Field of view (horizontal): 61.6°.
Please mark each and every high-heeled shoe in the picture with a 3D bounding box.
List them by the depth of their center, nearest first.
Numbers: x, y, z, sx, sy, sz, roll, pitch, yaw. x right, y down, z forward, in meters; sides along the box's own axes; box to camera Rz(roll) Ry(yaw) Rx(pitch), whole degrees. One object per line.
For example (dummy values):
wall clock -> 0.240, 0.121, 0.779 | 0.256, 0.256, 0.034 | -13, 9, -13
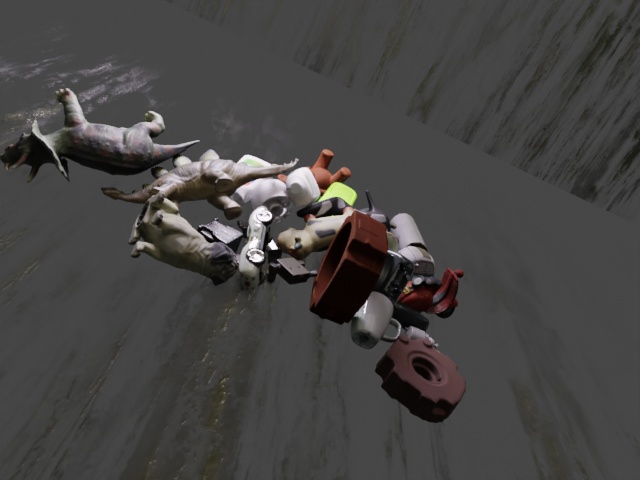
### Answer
high-heeled shoe -> 0.064, -0.039, 1.343 | 0.249, 0.086, 0.145 | -16, 90, -26

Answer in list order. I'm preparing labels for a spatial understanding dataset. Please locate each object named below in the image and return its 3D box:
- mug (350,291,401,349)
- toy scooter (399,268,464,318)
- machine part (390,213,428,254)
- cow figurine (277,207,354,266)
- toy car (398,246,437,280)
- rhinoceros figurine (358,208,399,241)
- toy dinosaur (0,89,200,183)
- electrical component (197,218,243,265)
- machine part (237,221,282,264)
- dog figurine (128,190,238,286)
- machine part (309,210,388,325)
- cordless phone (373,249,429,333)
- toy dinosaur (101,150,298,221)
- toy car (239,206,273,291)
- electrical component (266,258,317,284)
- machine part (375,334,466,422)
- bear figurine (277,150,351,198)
mug -> 0.110, 0.175, 1.091 | 0.109, 0.080, 0.107 | 35, 38, -4
toy scooter -> 0.266, 0.119, 1.256 | 0.184, 0.135, 0.075 | 9, 33, -30
machine part -> 0.250, -0.003, 1.524 | 0.079, 0.079, 0.243 | 18, 28, -17
cow figurine -> -0.003, -0.004, 1.243 | 0.195, 0.085, 0.127 | -10, 33, -3
toy car -> 0.235, 0.070, 1.353 | 0.161, 0.102, 0.109 | 8, 33, -29
rhinoceros figurine -> 0.153, -0.020, 1.470 | 0.112, 0.073, 0.190 | 3, 35, -41
toy dinosaur -> -0.440, -0.192, 1.129 | 0.405, 0.131, 0.192 | 4, 57, -26
electrical component -> -0.198, 0.009, 1.131 | 0.119, 0.047, 0.075 | 32, 27, 14
machine part -> -0.131, 0.000, 1.220 | 0.084, 0.039, 0.139 | 9, 30, -42
dog figurine -> -0.260, 0.002, 1.054 | 0.190, 0.121, 0.172 | 28, 26, -31
machine part -> 0.061, 0.057, 1.107 | 0.087, 0.201, 0.201 | 27, 26, -9
cordless phone -> 0.179, 0.117, 1.180 | 0.184, 0.146, 0.089 | 33, -8, -4
toy dinosaur -> -0.247, -0.136, 1.221 | 0.471, 0.105, 0.199 | -7, 36, -23
toy car -> -0.132, 0.014, 1.107 | 0.056, 0.073, 0.202 | 6, 46, -1
electrical component -> -0.065, 0.069, 1.143 | 0.078, 0.045, 0.102 | 38, 28, 28
machine part -> 0.195, 0.260, 1.029 | 0.179, 0.056, 0.179 | 21, 29, -12
bear figurine -> -0.021, -0.179, 1.540 | 0.120, 0.132, 0.196 | 49, 26, 17
